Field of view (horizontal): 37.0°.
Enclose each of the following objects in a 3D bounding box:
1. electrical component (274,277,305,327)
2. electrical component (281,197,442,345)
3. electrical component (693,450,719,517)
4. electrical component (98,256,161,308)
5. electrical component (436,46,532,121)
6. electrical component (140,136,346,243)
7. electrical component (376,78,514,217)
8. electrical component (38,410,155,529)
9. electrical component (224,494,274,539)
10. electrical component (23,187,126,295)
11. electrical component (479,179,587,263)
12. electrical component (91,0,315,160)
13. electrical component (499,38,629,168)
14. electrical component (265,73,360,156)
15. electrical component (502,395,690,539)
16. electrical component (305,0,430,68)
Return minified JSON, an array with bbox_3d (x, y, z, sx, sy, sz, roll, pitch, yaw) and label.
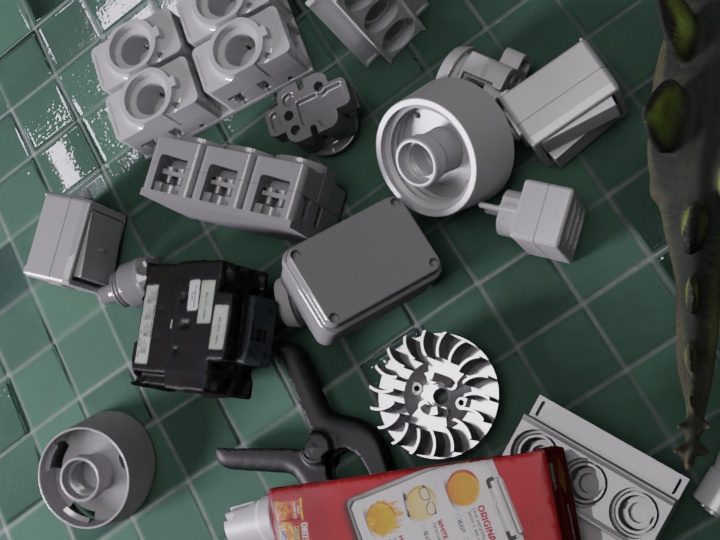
[{"bbox_3d":[-0.040,0.022,0.918,0.055,0.048,0.066,-15,73,10],"label":"electrical component"},{"bbox_3d":[0.000,0.000,0.870,0.113,0.057,0.078,-28,78,-17],"label":"electrical component"},{"bbox_3d":[0.269,0.147,0.770,0.044,0.044,0.065,33,96,24],"label":"electrical component"},{"bbox_3d":[-0.210,0.014,0.987,0.062,0.043,0.043,-20,72,18],"label":"electrical component"},{"bbox_3d":[0.099,-0.151,0.893,0.057,0.058,0.078,29,98,24],"label":"electrical component"},{"bbox_3d":[-0.099,-0.070,0.936,0.150,0.089,0.061,13,84,24],"label":"electrical component"},{"bbox_3d":[0.062,-0.094,0.864,0.108,0.060,0.108,20,124,33],"label":"electrical component"},{"bbox_3d":[-0.235,0.179,0.963,0.099,0.064,0.099,0,91,16],"label":"electrical component"},{"bbox_3d":[-0.085,0.210,0.898,0.046,0.040,0.040,-18,72,23],"label":"electrical component"},{"bbox_3d":[-0.261,-0.030,1.007,0.061,0.062,0.096,11,83,23],"label":"electrical component"},{"bbox_3d":[0.132,-0.042,0.851,0.077,0.066,0.047,15,84,23],"label":"electrical component"},{"bbox_3d":[-0.151,-0.197,1.000,0.186,0.060,0.105,-25,71,15],"label":"electrical component"},{"bbox_3d":[0.160,-0.125,0.860,0.096,0.062,0.061,-34,69,12],"label":"electrical component"},{"bbox_3d":[-0.035,-0.133,0.942,0.078,0.057,0.058,-23,71,16],"label":"electrical component"},{"bbox_3d":[0.170,0.157,0.794,0.121,0.063,0.078,29,90,24],"label":"electrical component"},{"bbox_3d":[0.001,-0.234,0.914,0.079,0.121,0.063,-44,64,8],"label":"electrical component"}]
